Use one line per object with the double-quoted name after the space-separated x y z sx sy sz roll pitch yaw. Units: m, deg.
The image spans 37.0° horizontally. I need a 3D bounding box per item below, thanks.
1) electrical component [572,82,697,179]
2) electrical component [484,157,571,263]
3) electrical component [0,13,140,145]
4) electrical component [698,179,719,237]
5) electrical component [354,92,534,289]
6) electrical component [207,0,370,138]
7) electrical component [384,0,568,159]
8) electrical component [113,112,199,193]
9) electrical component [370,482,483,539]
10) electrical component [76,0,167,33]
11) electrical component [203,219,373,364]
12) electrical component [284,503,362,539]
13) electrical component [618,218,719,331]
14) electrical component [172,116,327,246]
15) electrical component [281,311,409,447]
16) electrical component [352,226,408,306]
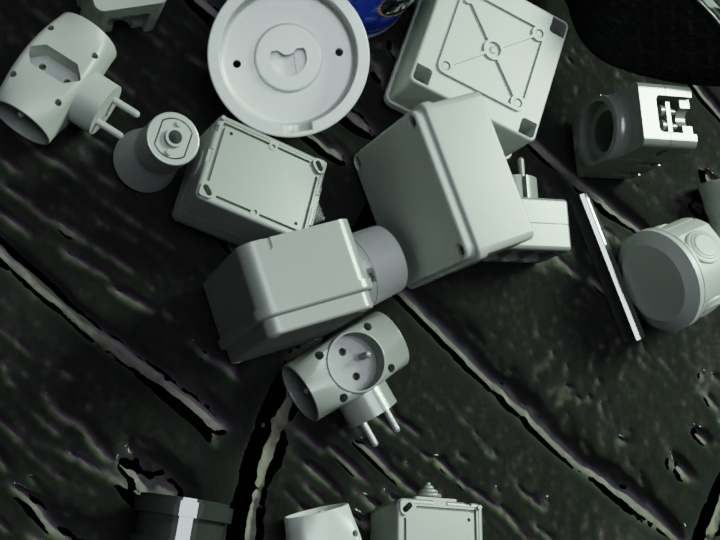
0.205 -0.105 0.823 0.056 0.089 0.050 1 78 -21 "electrical component"
0.114 -0.048 0.799 0.066 0.047 0.076 2 78 -21 "electrical component"
-0.182 -0.114 0.697 0.079 0.043 0.077 32 69 -3 "electrical component"
0.302 -0.040 0.875 0.044 0.044 0.065 -3 85 -22 "electrical component"
0.055 -0.053 0.744 0.056 0.109 0.108 -18 86 -26 "electrical component"
-0.050 -0.144 0.743 0.108 0.060 0.108 0 94 -6 "electrical component"
0.087 -0.155 0.807 0.109 0.056 0.108 24 71 -15 "electrical component"
-0.130 -0.078 0.698 0.044 0.065 0.044 5 79 -27 "electrical component"
0.042 0.191 0.716 0.062 0.061 0.096 9 68 -19 "electrical component"
-0.167 -0.210 0.720 0.050 0.056 0.089 -15 84 -23 "electrical component"
-0.048 0.016 0.687 0.078 0.113 0.057 -15 82 -23 "electrical component"
-0.037 0.196 0.690 0.079 0.043 0.077 -9 82 -22 "electrical component"
0.241 0.002 0.821 0.051 0.080 0.080 -21 87 -29 "electrical component"
-0.070 -0.050 0.722 0.096 0.061 0.061 23 65 -22 "electrical component"
-0.001 0.080 0.728 0.077 0.044 0.079 -30 90 -24 "electrical component"
0.000 0.000 0.742 0.047 0.055 0.055 -23 88 -28 "electrical component"
